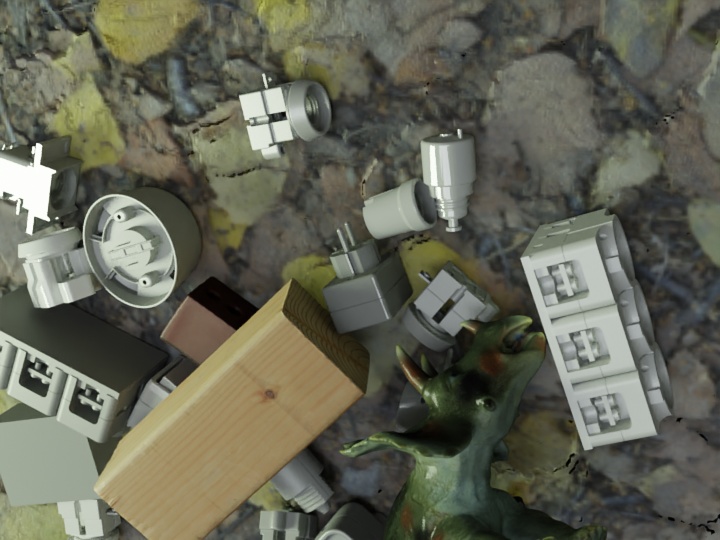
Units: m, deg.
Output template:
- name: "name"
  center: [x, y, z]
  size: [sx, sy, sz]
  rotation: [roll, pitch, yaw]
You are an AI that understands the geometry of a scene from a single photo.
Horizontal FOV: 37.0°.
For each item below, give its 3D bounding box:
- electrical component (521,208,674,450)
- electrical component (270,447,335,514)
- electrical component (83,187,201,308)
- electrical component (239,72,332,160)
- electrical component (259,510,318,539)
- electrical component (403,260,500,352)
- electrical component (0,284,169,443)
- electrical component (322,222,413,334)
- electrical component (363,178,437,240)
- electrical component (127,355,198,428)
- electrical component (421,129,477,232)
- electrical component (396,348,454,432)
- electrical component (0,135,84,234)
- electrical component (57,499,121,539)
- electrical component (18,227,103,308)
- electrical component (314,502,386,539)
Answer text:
- name: "electrical component"
  center: [0.176, 0.040, 0.782]
  size: [0.062, 0.089, 0.150]
  rotation: [-16, 102, 22]
- name: "electrical component"
  center: [-0.054, 0.177, 0.930]
  size: [0.043, 0.043, 0.081]
  rotation: [-39, 92, 25]
- name: "electrical component"
  center: [-0.183, -0.020, 0.898]
  size: [0.099, 0.064, 0.099]
  rotation: [6, 109, 17]
- name: "electrical component"
  center: [-0.056, -0.121, 0.833]
  size: [0.055, 0.048, 0.066]
  rotation: [-6, 105, 28]
- name: "electrical component"
  center: [-0.064, 0.242, 0.942]
  size: [0.048, 0.066, 0.055]
  rotation: [-2, 73, 19]
- name: "electrical component"
  center: [0.066, 0.030, 0.841]
  size: [0.066, 0.048, 0.055]
  rotation: [40, 107, 2]
- name: "electrical component"
  center: [-0.260, 0.083, 0.943]
  size: [0.150, 0.089, 0.061]
  rotation: [26, 113, 9]
- name: "electrical component"
  center: [0.000, 0.000, 0.842]
  size: [0.047, 0.066, 0.076]
  rotation: [-16, 101, 22]
- name: "electrical component"
  center: [0.031, -0.046, 0.832]
  size: [0.046, 0.040, 0.040]
  rotation: [-17, 101, 28]
- name: "electrical component"
  center: [-0.140, 0.125, 0.932]
  size: [0.096, 0.062, 0.061]
  rotation: [33, 114, 6]
- name: "electrical component"
  center: [0.068, -0.068, 0.811]
  size: [0.040, 0.040, 0.078]
  rotation: [0, 107, 19]
- name: "electrical component"
  center: [0.075, 0.101, 0.862]
  size: [0.077, 0.043, 0.079]
  rotation: [15, 111, 14]
- name: "electrical component"
  center: [-0.278, -0.077, 0.924]
  size: [0.064, 0.042, 0.081]
  rotation: [19, 112, 14]
- name: "electrical component"
  center: [-0.254, 0.236, 1.017]
  size: [0.066, 0.048, 0.055]
  rotation: [-2, 99, 19]
- name: "electrical component"
  center: [-0.261, -0.003, 0.930]
  size: [0.078, 0.058, 0.057]
  rotation: [-1, 107, 57]
- name: "electrical component"
  center: [0.008, 0.250, 0.925]
  size: [0.095, 0.059, 0.053]
  rotation: [41, 115, 2]
